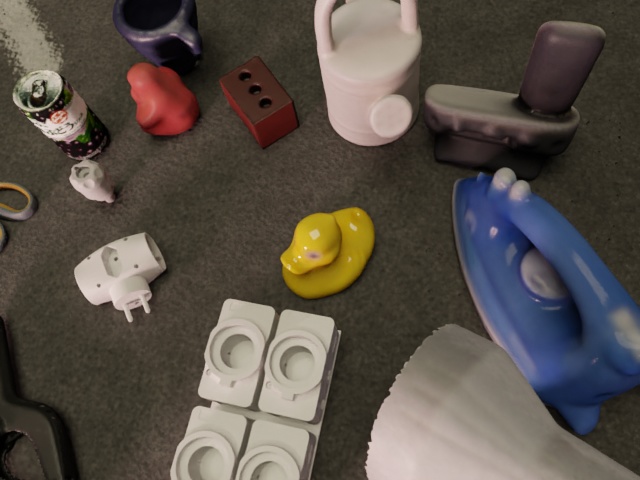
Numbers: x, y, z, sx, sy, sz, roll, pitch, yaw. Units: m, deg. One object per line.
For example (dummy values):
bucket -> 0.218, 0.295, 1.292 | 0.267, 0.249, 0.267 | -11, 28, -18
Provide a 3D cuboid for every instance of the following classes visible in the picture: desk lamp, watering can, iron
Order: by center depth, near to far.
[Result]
desk lamp -> 0.139, 0.163, 0.390 | 0.202, 0.214, 0.118 | 30, 75, 18
iron -> 0.189, 0.021, 0.479 | 0.118, 0.141, 0.258 | -28, 68, -4
watering can -> 0.051, -0.176, 0.548 | 0.101, 0.194, 0.172 | -33, 68, -6

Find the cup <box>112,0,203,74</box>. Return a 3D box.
cup -> -0.165, -0.229, 0.651 | 0.117, 0.095, 0.092 | 39, 78, 20

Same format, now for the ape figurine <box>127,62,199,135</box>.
ape figurine -> -0.178, -0.160, 0.626 | 0.076, 0.092, 0.078 | 27, 74, 17

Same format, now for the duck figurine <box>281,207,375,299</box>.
duck figurine -> 0.005, 0.002, 0.541 | 0.104, 0.086, 0.077 | -40, 69, -9

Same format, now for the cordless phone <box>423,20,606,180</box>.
cordless phone -> 0.171, -0.143, 0.524 | 0.147, 0.185, 0.094 | 10, 70, 11
